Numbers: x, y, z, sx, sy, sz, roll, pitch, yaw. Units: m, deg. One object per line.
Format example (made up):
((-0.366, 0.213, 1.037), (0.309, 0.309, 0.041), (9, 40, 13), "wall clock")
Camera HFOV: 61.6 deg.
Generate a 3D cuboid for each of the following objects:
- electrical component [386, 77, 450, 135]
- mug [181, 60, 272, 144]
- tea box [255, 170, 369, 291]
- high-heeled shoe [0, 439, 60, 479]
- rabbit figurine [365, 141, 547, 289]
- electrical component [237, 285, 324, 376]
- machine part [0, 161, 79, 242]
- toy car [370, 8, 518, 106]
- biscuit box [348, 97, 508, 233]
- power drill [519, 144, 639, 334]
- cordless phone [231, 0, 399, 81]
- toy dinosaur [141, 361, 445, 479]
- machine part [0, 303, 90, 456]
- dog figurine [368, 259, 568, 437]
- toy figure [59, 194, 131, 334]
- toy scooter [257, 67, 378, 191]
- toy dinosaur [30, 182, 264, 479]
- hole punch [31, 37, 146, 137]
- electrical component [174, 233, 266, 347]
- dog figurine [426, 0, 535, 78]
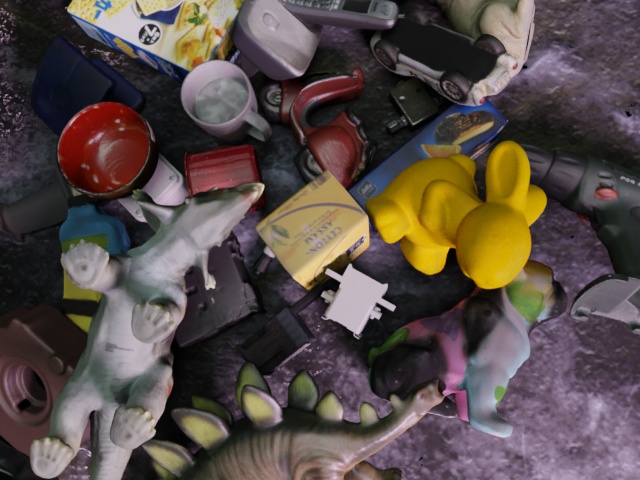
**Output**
((0.119, -0.176, 0.689), (0.094, 0.021, 0.063), (-32, 78, 0), "electrical component")
((-0.106, -0.157, 0.665), (0.110, 0.107, 0.081), (26, 85, 5), "mug")
((-0.001, -0.002, 0.595), (0.098, 0.169, 0.068), (-39, 78, -1), "tea box")
((-0.396, 0.242, 0.622), (0.145, 0.086, 0.248), (-28, 97, 20), "high-heeled shoe")
((0.156, -0.016, 0.553), (0.162, 0.173, 0.121), (-37, 121, 2), "rabbit figurine")
((-0.033, 0.107, 0.628), (0.119, 0.074, 0.048), (-36, 78, -4), "electrical component")
((-0.354, -0.051, 0.706), (0.139, 0.039, 0.084), (-28, 87, -2), "machine part")
((0.142, -0.220, 0.646), (0.073, 0.056, 0.202), (-46, 53, -3), "toy car")
((0.128, -0.093, 0.654), (0.203, 0.059, 0.063), (-39, 78, -2), "biscuit box")
((0.304, -0.008, 0.583), (0.232, 0.085, 0.207), (15, 44, 0), "power drill")
((-0.002, -0.255, 0.657), (0.184, 0.088, 0.146), (8, 51, 10), "cordless phone")
((-0.084, 0.250, 0.570), (0.471, 0.105, 0.198), (-34, 85, 14), "toy dinosaur")
((-0.326, 0.164, 0.622), (0.180, 0.056, 0.179), (5, 104, 21), "machine part")
((0.165, 0.090, 0.598), (0.192, 0.108, 0.219), (15, 77, 11), "dog figurine")
((-0.277, 0.034, 0.662), (0.089, 0.082, 0.180), (-14, 86, 22), "toy figure")
((0.014, -0.146, 0.669), (0.135, 0.075, 0.184), (-28, 74, -1), "toy scooter")
((-0.190, 0.107, 0.553), (0.131, 0.192, 0.404), (22, 98, 0), "toy dinosaur")
((-0.313, -0.185, 0.701), (0.142, 0.092, 0.116), (39, 89, 7), "hole punch")
((-0.147, 0.064, 0.654), (0.134, 0.058, 0.115), (-26, 76, 0), "electrical component")
((0.172, -0.293, 0.677), (0.191, 0.121, 0.172), (9, 77, 21), "dog figurine")
